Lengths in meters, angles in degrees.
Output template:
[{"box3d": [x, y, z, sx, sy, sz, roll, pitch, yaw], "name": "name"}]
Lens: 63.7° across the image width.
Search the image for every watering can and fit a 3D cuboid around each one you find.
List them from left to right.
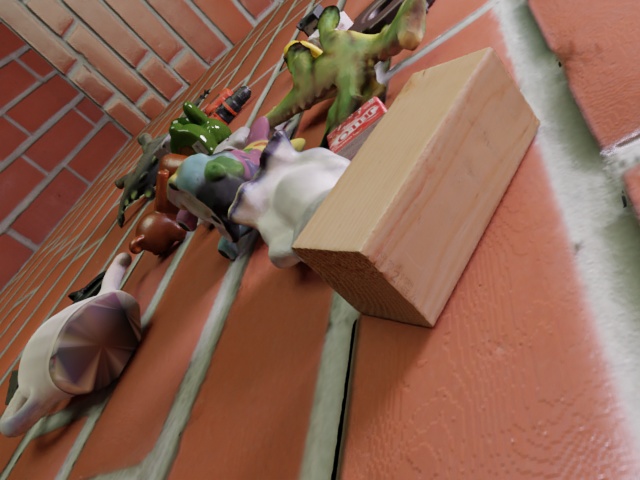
[{"box3d": [-0.352, 0.128, 0.788, 0.222, 0.102, 0.356, -21, 35, 40], "name": "watering can"}]

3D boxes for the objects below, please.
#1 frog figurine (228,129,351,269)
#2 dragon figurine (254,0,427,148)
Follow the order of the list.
[{"box3d": [0.002, -0.027, 0.534, 0.161, 0.120, 0.139, 27, 61, 27], "name": "frog figurine"}, {"box3d": [0.013, -0.235, 0.812, 0.404, 0.121, 0.249, -41, 32, 30], "name": "dragon figurine"}]
